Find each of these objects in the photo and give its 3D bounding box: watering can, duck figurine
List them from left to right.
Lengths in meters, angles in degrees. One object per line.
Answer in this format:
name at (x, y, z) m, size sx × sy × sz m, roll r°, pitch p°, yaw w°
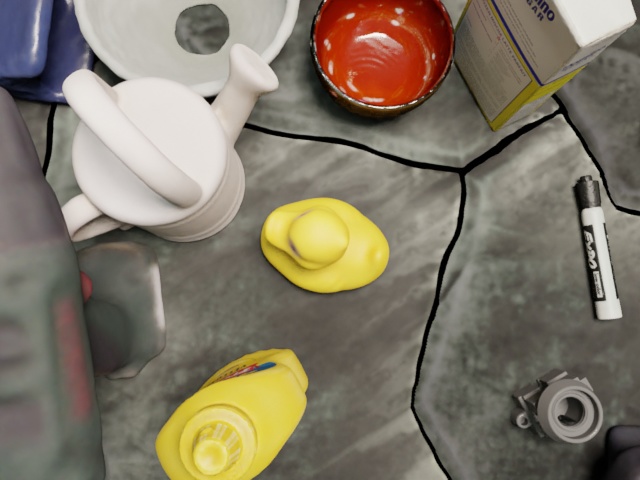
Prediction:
watering can at (-0.106, -0.063, 0.387) m, size 0.101 × 0.194 × 0.173 m, roll 28°, pitch 85°, yaw 1°
duck figurine at (0.004, 0.002, 0.439) m, size 0.104 × 0.086 × 0.077 m, roll 15°, pitch 85°, yaw 0°

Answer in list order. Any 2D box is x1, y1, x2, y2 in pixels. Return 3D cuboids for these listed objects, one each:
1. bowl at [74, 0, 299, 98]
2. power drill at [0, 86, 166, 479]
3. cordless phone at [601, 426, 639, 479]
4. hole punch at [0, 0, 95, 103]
bowl at (-0.099, -0.184, 0.457) m, size 0.167 × 0.074 × 0.167 m, roll 0°, pitch 85°, yaw -2°
power drill at (-0.164, 0.039, 0.369) m, size 0.075 × 0.208 × 0.230 m, roll -9°, pitch 85°, yaw -2°
cordless phone at (0.289, 0.191, 0.382) m, size 0.147 × 0.185 × 0.094 m, roll -1°, pitch 85°, yaw -2°
hole punch at (-0.237, -0.165, 0.443) m, size 0.101 × 0.091 × 0.109 m, roll 5°, pitch 85°, yaw -1°
